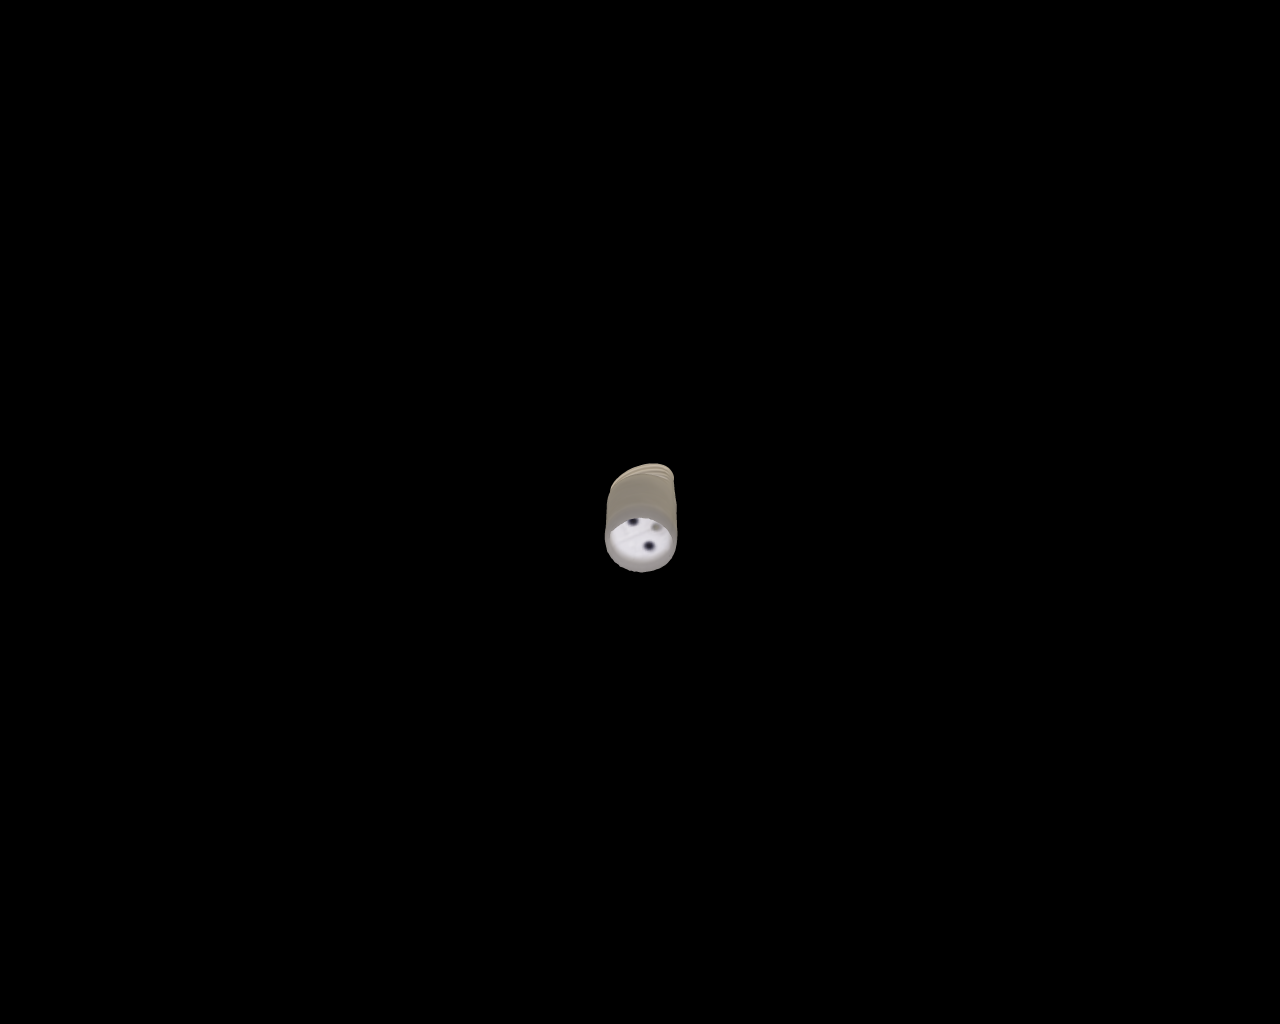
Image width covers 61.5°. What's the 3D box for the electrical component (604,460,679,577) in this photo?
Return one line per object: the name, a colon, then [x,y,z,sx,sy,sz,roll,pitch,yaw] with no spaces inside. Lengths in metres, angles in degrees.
electrical component: [0.001,-0.003,0.650,0.043,0.043,0.081,0,34,0]
